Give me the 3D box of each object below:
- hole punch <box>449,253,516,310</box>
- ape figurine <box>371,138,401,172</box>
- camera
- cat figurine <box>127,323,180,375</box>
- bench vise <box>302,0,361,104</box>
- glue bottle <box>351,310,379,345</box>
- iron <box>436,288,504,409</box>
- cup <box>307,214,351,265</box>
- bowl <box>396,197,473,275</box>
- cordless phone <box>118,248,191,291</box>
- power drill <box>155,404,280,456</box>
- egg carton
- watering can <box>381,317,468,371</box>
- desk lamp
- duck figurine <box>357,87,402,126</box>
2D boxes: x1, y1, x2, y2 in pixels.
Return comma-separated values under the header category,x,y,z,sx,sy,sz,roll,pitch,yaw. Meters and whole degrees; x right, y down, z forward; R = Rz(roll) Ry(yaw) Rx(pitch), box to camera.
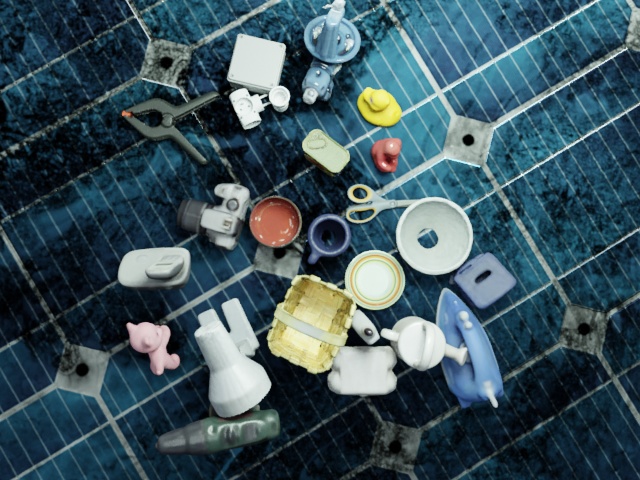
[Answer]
category,x,y,z,sx,sy,sz,roll,pitch,yaw
hole punch,0.351,0.088,1.243,0.108,0.091,0.101,-36,88,-3
ape figurine,0.151,-0.193,1.252,0.076,0.092,0.078,43,87,1
camera,-0.231,-0.059,1.228,0.137,0.100,0.143,15,86,-1
cat figurine,-0.353,0.224,1.200,0.067,0.117,0.128,-21,88,-3
bench vise,0.025,-0.391,1.195,0.121,0.219,0.207,3,87,-1
glue bottle,0.095,0.186,1.189,0.037,0.173,0.078,-39,88,-3
iron,0.315,0.228,1.209,0.118,0.141,0.258,-18,87,-2
cup,0.011,0.004,1.235,0.091,0.095,0.118,34,86,1
bowl,0.243,-0.007,1.253,0.167,0.074,0.167,0,87,-2
cordless phone,-0.349,0.060,1.175,0.147,0.185,0.094,-6,87,-2
power drill,-0.193,0.374,1.151,0.229,0.208,0.076,-8,87,-2
egg carton,0.091,0.282,1.235,0.150,0.069,0.107,-1,87,-2
watering can,0.215,0.215,1.180,0.173,0.194,0.101,-6,87,-2
desk lamp,-0.186,0.233,1.157,0.118,0.213,0.203,-26,88,-3
duck figurine,0.134,-0.299,1.260,0.104,0.086,0.077,33,86,0
